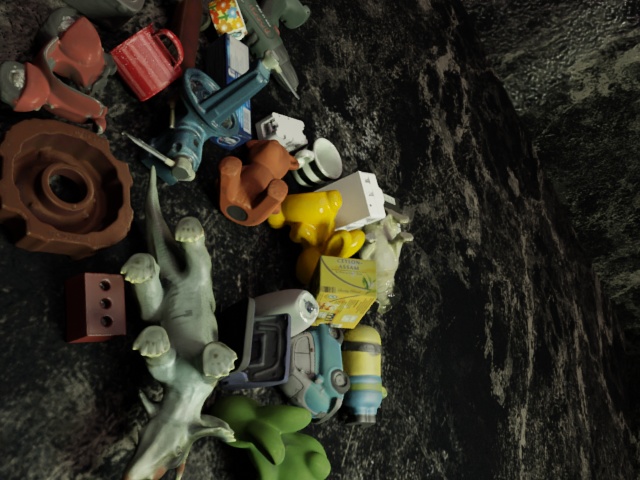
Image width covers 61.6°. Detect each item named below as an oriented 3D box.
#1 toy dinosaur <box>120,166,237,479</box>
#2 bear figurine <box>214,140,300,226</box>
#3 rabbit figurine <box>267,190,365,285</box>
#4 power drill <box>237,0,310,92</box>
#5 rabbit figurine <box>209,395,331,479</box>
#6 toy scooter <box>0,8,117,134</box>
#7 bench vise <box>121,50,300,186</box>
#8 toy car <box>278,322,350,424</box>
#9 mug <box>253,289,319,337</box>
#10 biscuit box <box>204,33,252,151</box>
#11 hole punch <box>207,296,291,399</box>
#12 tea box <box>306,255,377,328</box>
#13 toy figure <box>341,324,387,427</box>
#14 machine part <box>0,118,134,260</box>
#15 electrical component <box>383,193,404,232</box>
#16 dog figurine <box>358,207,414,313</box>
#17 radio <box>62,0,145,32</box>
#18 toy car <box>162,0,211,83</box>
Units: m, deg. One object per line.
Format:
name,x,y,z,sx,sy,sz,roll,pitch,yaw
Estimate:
toy dinosaur,-0.183,0.109,0.696,0.131,0.192,0.405,-1,53,-15
bear figurine,-0.097,-0.120,0.919,0.120,0.132,0.196,29,52,-4
rabbit figurine,-0.002,-0.003,0.983,0.122,0.163,0.173,-3,93,-65
power drill,-0.095,-0.444,1.133,0.231,0.086,0.207,48,49,-22
rabbit figurine,-0.080,0.284,0.740,0.170,0.159,0.121,44,50,-8
toy scooter,-0.326,-0.213,0.710,0.135,0.075,0.184,36,48,-25
bench vise,-0.159,-0.192,0.795,0.128,0.241,0.224,50,23,-26
toy car,-0.019,0.208,0.878,0.103,0.109,0.162,19,47,-25
mug,-0.062,0.123,0.857,0.080,0.107,0.109,58,36,-12
biscuit box,-0.164,-0.263,0.958,0.059,0.063,0.202,20,58,-46
hole punch,-0.105,0.155,0.777,0.092,0.116,0.142,24,52,-36
tea box,0.031,0.093,0.922,0.098,0.169,0.068,6,62,-10
toy figure,0.078,0.246,0.988,0.082,0.089,0.180,32,47,-49
machine part,-0.319,-0.062,0.667,0.179,0.056,0.179,27,52,-41
electrical component,0.139,-0.043,1.237,0.115,0.058,0.134,17,60,-44
dog figurine,0.117,0.039,1.137,0.172,0.121,0.190,-87,-179,-56
radio,-0.362,-0.418,0.774,0.229,0.073,0.131,27,53,-41
toy car,-0.235,-0.352,0.920,0.089,0.053,0.202,42,40,-54
